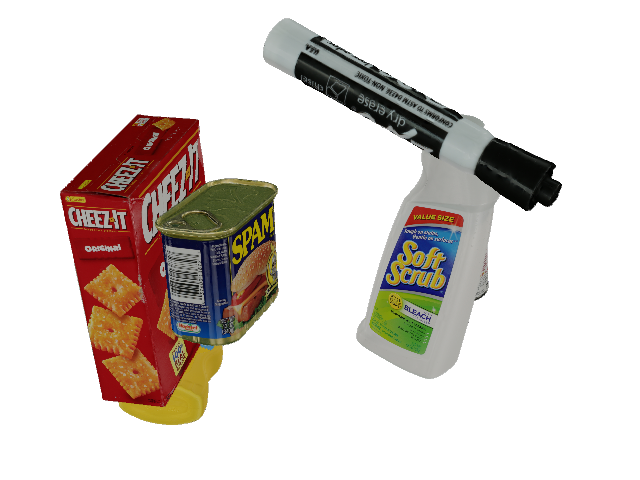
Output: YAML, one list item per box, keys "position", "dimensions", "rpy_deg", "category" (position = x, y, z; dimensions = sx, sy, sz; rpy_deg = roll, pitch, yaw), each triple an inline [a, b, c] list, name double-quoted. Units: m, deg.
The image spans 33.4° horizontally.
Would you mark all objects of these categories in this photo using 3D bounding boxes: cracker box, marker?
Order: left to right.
- position: [-0.153, 0.016, 0.967]
  dimensions: [0.072, 0.214, 0.164]
  rpy_deg: [5, 31, 14]
  category: "cracker box"
- position: [0.032, -0.045, 0.384]
  dimensions: [0.121, 0.020, 0.020]
  rpy_deg: [32, 11, 19]
  category: "marker"

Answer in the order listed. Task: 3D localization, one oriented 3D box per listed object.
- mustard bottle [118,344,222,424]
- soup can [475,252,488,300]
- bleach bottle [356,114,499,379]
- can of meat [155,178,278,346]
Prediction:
- position: [-0.165, 0.138, 1.240]
  dimensions: [0.096, 0.058, 0.191]
  rpy_deg: [5, 26, 4]
  category: "mustard bottle"
- position: [0.155, 0.010, 1.194]
  dimensions: [0.068, 0.102, 0.068]
  rpy_deg: [-4, 30, 2]
  category: "soup can"
- position: [0.102, 0.001, 0.976]
  dimensions: [0.103, 0.251, 0.067]
  rpy_deg: [28, 36, 28]
  category: "bleach bottle"
- position: [-0.067, 0.014, 0.737]
  dimensions: [0.057, 0.084, 0.102]
  rpy_deg: [7, 24, 20]
  category: "can of meat"
